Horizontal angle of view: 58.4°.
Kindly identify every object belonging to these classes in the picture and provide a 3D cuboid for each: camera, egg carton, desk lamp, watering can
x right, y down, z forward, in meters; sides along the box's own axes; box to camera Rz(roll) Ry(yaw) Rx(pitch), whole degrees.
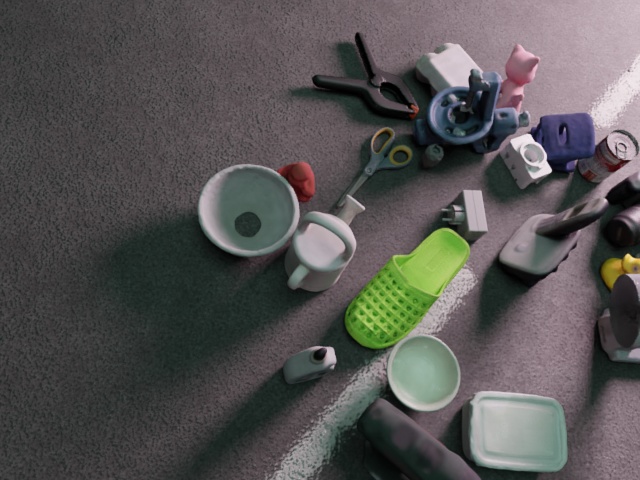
[{"bbox_3d":[0.621,-0.056,1.107,0.137,0.100,0.143,-25,76,-19],"label":"camera"},{"bbox_3d":[0.267,-0.324,1.156,0.107,0.069,0.150,-35,79,-21],"label":"egg carton"},{"bbox_3d":[0.562,0.135,0.961,0.203,0.213,0.118,6,68,-9],"label":"desk lamp"},{"bbox_3d":[0.006,0.002,0.912,0.101,0.194,0.173,16,67,-4],"label":"watering can"}]

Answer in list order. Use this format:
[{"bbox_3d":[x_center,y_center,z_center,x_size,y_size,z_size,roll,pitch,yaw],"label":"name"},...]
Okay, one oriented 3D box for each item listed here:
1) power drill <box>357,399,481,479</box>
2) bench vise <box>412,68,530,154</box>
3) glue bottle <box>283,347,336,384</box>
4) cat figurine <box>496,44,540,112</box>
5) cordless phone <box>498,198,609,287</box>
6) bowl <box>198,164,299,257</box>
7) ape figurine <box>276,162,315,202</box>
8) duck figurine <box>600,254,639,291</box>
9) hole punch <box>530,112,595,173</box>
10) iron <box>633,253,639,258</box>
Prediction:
[{"bbox_3d":[0.140,0.323,0.809,0.229,0.208,0.076,41,68,6],"label":"power drill"},{"bbox_3d":[0.294,-0.248,1.051,0.208,0.219,0.121,-18,74,-17],"label":"bench vise"},{"bbox_3d":[-0.009,0.181,0.852,0.078,0.173,0.037,-10,71,-14],"label":"glue bottle"},{"bbox_3d":[0.399,-0.323,1.155,0.067,0.117,0.128,16,67,-5],"label":"cat figurine"},{"bbox_3d":[0.409,-0.005,1.000,0.094,0.185,0.148,41,67,6],"label":"cordless phone"},{"bbox_3d":[-0.121,-0.039,0.967,0.167,0.074,0.167,4,69,-10],"label":"bowl"},{"bbox_3d":[-0.039,-0.107,1.000,0.078,0.092,0.076,44,68,7],"label":"ape figurine"},{"bbox_3d":[0.589,0.066,1.062,0.104,0.086,0.078,40,67,5],"label":"duck figurine"},{"bbox_3d":[0.480,-0.197,1.138,0.101,0.091,0.108,8,68,-8],"label":"hole punch"},{"bbox_3d":[0.744,0.060,1.065,0.258,0.141,0.119,21,67,-2],"label":"iron"}]
